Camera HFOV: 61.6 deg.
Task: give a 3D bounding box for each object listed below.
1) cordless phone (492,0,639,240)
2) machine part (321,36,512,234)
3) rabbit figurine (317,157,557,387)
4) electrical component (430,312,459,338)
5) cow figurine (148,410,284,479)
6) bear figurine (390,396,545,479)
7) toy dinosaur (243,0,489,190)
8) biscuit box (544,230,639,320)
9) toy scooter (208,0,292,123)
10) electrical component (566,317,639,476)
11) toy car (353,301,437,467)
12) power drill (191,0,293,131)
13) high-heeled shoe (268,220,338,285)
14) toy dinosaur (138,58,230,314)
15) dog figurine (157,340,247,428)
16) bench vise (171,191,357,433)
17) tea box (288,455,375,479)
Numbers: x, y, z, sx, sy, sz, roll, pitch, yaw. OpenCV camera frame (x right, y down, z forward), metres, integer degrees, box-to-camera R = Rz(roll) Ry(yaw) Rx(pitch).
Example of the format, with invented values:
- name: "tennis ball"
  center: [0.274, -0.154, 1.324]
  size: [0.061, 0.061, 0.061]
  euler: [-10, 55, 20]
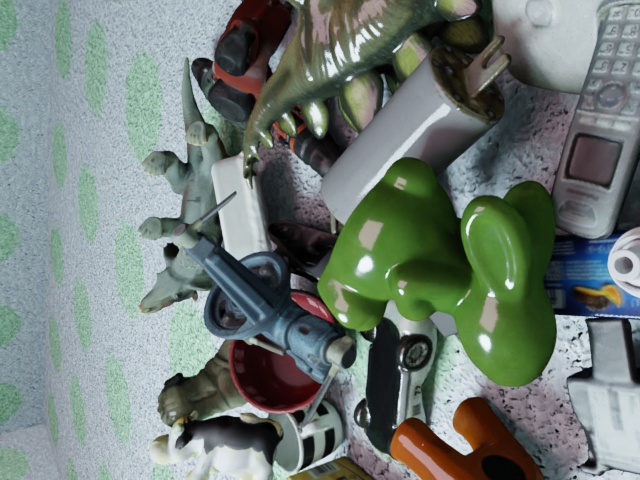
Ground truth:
- name: "cordless phone"
  center: [0.179, -0.102, 0.383]
  size: [0.147, 0.088, 0.184]
  euler: [28, 110, 49]
- name: "machine part"
  center: [0.073, -0.080, 0.468]
  size: [0.243, 0.079, 0.079]
  euler: [-45, 58, 47]
- name: "rabbit figurine"
  center: [0.109, 0.023, 0.403]
  size: [0.170, 0.121, 0.159]
  euler: [42, 129, 22]
- name: "electrical component"
  center: [0.133, 0.064, 0.512]
  size: [0.094, 0.021, 0.063]
  euler: [55, 140, 0]
- name: "cow figurine"
  center: [-0.134, 0.258, 0.685]
  size: [0.068, 0.167, 0.098]
  euler: [-31, -47, -82]
- name: "bear figurine"
  center: [0.129, 0.265, 0.490]
  size: [0.132, 0.120, 0.195]
  euler: [41, 131, 49]
- name: "toy dinosaur"
  center: [0.030, -0.201, 0.523]
  size: [0.471, 0.105, 0.198]
  euler: [-27, 93, 46]
- name: "biscuit box"
  center: [0.204, 0.024, 0.400]
  size: [0.203, 0.063, 0.059]
  euler: [-5, 89, 54]
- name: "toy scooter"
  center: [-0.083, -0.233, 0.660]
  size: [0.184, 0.075, 0.135]
  euler: [131, 162, -74]
- name: "electrical component"
  center: [0.225, 0.114, 0.394]
  size: [0.075, 0.048, 0.119]
  euler: [-17, 80, 53]
- name: "toy car"
  center: [0.082, 0.153, 0.584]
  size: [0.074, 0.056, 0.201]
  euler: [29, 123, 50]
- name: "power drill"
  center: [-0.128, -0.286, 0.808]
  size: [0.232, 0.086, 0.207]
  euler: [55, 130, 33]
- name: "high-heeled shoe"
  center: [-0.001, -0.002, 0.633]
  size: [0.145, 0.086, 0.248]
  euler: [53, 157, 10]
- name: "toy dinosaur"
  center: [-0.196, -0.066, 0.879]
  size: [0.131, 0.192, 0.404]
  euler: [10, 86, 10]
- name: "dog figurine"
  center: [-0.136, 0.176, 0.776]
  size: [0.121, 0.190, 0.172]
  euler: [-1, 91, 54]
- name: "bench vise"
  center: [-0.069, 0.069, 0.599]
  size: [0.129, 0.240, 0.224]
  euler: [-45, 39, -8]
- name: "tea box"
  center: [0.043, 0.336, 0.628]
  size: [0.170, 0.098, 0.068]
  euler: [23, 111, 53]
